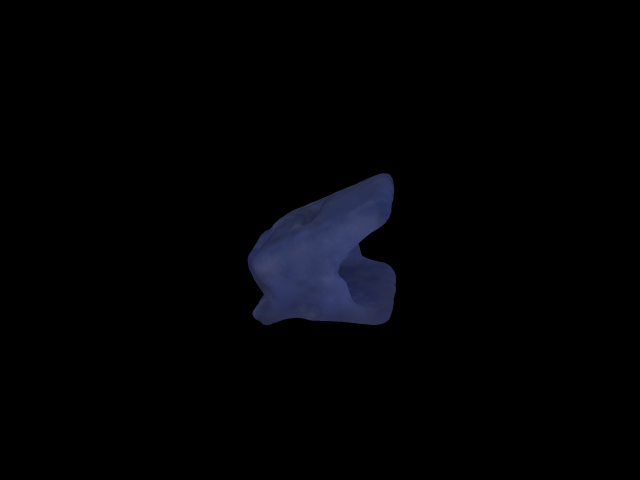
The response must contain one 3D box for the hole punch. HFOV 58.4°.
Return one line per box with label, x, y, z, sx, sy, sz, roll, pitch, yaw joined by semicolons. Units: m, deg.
hole punch;0.004;0.001;0.400;0.101;0.091;0.109;3;19;7
